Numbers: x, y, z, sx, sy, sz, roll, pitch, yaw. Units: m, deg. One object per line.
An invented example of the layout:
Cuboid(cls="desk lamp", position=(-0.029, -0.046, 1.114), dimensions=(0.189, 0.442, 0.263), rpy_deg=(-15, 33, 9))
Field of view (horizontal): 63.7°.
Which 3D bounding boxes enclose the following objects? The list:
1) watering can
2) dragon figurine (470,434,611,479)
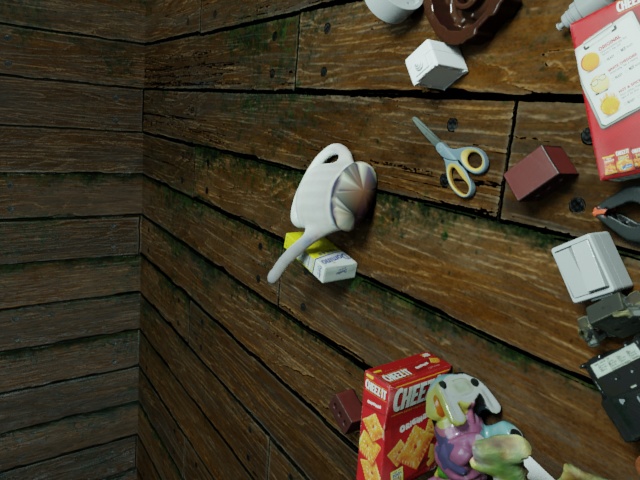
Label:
Cuboid(cls="watering can", position=(0.003, -0.056, 1.123), dimensions=(0.224, 0.103, 0.351), rpy_deg=(4, 70, 53))
Cuboid(cls="dragon figurine", position=(0.338, 0.421, 0.693), dimensions=(0.410, 0.124, 0.239), rpy_deg=(43, 113, 1))
